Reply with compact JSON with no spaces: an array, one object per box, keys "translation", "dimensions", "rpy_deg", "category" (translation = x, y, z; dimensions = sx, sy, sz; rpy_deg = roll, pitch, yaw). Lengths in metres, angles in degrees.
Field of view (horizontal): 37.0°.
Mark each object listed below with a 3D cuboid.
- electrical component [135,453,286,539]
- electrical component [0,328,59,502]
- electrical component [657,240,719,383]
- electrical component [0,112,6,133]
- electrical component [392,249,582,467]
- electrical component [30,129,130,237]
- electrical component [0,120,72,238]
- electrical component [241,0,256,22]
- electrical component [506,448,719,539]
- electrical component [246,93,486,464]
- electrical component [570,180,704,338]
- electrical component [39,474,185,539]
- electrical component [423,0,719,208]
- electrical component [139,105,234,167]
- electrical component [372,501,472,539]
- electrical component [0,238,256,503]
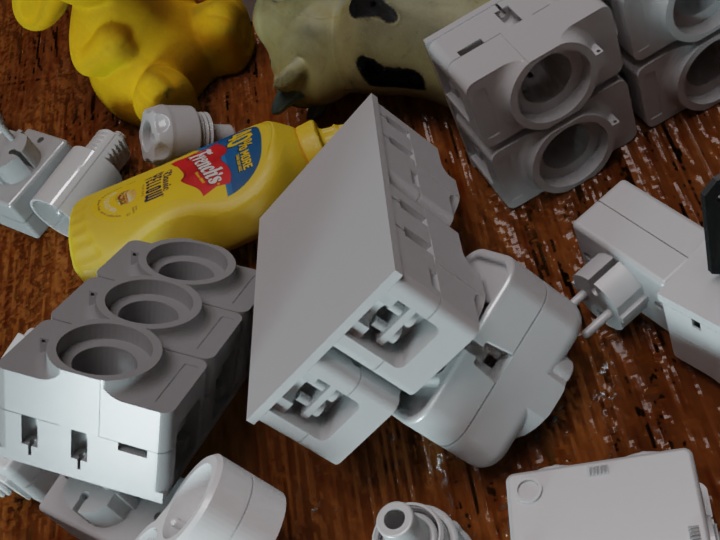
[{"translation":[-0.078,0.159,0.518],"dimensions":[0.138,0.074,0.052],"rpy_deg":[-51,18,13],"category":"electrical component"},{"translation":[-0.192,0.089,0.630],"dimensions":[0.062,0.061,0.096],"rpy_deg":[19,63,34],"category":"electrical component"},{"translation":[0.228,-0.004,0.514],"dimensions":[0.150,0.061,0.089],"rpy_deg":[-45,49,-14],"category":"electrical component"},{"translation":[-0.311,-0.109,0.848],"dimensions":[0.047,0.055,0.055],"rpy_deg":[-18,48,6],"category":"electrical component"},{"translation":[0.063,0.046,0.537],"dimensions":[0.095,0.059,0.054],"rpy_deg":[-58,23,-4],"category":"electrical component"},{"translation":[-0.193,-0.067,0.767],"dimensions":[0.043,0.043,0.081],"rpy_deg":[14,60,32],"category":"electrical component"},{"translation":[-0.246,-0.075,0.775],"dimensions":[0.047,0.076,0.065],"rpy_deg":[19,63,34],"category":"electrical component"},{"translation":[-0.043,-0.256,0.842],"dimensions":[0.109,0.056,0.108],"rpy_deg":[-6,52,20],"category":"electrical component"},{"translation":[0.112,0.130,0.469],"dimensions":[0.100,0.048,0.099],"rpy_deg":[-12,50,15],"category":"electrical component"},{"translation":[0.000,0.000,0.565],"dimensions":[0.105,0.060,0.186],"rpy_deg":[-46,24,23],"category":"electrical component"},{"translation":[0.137,0.005,0.558],"dimensions":[0.077,0.047,0.066],"rpy_deg":[-40,48,-9],"category":"electrical component"},{"translation":[-0.131,0.119,0.569],"dimensions":[0.083,0.075,0.047],"rpy_deg":[15,61,32],"category":"electrical component"},{"translation":[0.144,-0.125,0.619],"dimensions":[0.186,0.105,0.060],"rpy_deg":[-30,48,-1],"category":"electrical component"},{"translation":[-0.119,-0.093,0.749],"dimensions":[0.062,0.043,0.043],"rpy_deg":[-3,39,-30],"category":"electrical component"},{"translation":[0.026,0.128,0.500],"dimensions":[0.048,0.062,0.048],"rpy_deg":[-13,50,15],"category":"electrical component"},{"translation":[-0.113,0.043,0.571],"dimensions":[0.089,0.061,0.150],"rpy_deg":[14,28,9],"category":"electrical component"}]
